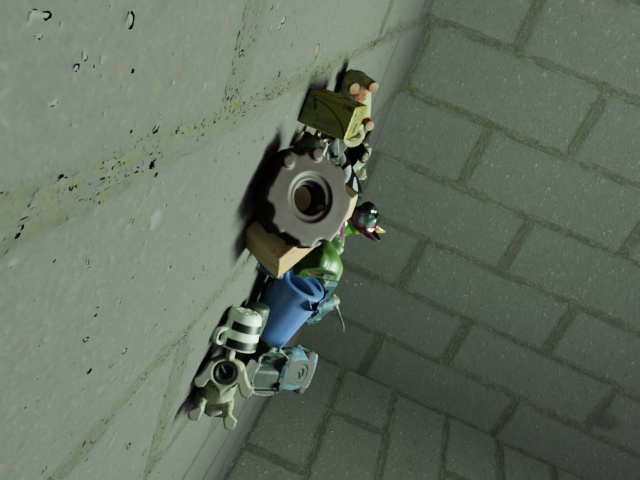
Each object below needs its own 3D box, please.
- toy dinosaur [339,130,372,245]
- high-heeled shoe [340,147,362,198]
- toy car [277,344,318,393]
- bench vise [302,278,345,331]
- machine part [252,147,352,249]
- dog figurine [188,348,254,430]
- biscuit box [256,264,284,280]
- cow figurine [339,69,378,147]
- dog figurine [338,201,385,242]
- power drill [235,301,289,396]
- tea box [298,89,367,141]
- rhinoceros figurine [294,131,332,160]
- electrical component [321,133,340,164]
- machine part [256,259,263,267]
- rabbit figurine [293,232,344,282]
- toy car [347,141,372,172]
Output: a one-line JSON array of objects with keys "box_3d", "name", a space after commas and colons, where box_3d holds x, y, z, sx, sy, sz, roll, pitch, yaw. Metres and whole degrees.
[{"box_3d": [0.071, -0.191, 1.687, 0.192, 0.131, 0.404, -35, 142, -81], "name": "toy dinosaur"}, {"box_3d": [0.085, -0.213, 1.499, 0.249, 0.145, 0.086, -59, 173, -40], "name": "high-heeled shoe"}, {"box_3d": [-0.087, 0.307, 1.309, 0.161, 0.103, 0.109, 17, 88, -52], "name": "toy car"}, {"box_3d": [-0.013, 0.164, 1.477, 0.240, 0.223, 0.129, -54, -138, 46], "name": "bench vise"}, {"box_3d": [-0.027, -0.072, 0.931, 0.056, 0.179, 0.179, 4, -114, 58], "name": "machine part"}, {"box_3d": [-0.220, 0.314, 1.184, 0.172, 0.121, 0.190, -62, -172, -8], "name": "dog figurine"}, {"box_3d": [-0.077, -0.008, 1.262, 0.063, 0.059, 0.202, 80, 34, -80], "name": "biscuit box"}, {"box_3d": [0.077, -0.307, 1.274, 0.127, 0.085, 0.194, -113, -163, -45], "name": "cow figurine"}, {"box_3d": [0.065, -0.034, 1.476, 0.108, 0.219, 0.191, -45, 157, -63], "name": "dog figurine"}, {"box_3d": [-0.153, 0.272, 1.237, 0.207, 0.086, 0.231, 39, -67, 63], "name": "power drill"}, {"box_3d": [0.030, -0.249, 1.060, 0.169, 0.098, 0.068, -47, 160, -69], "name": "tea box"}, {"box_3d": [-0.013, -0.171, 1.114, 0.112, 0.073, 0.190, -65, 175, 6], "name": "rhinoceros figurine"}, {"box_3d": [0.021, -0.237, 1.246, 0.075, 0.048, 0.119, 6, 80, -87], "name": "electrical component"}, {"box_3d": [-0.100, 0.023, 1.158, 0.039, 0.084, 0.139, -28, 173, 17], "name": "machine part"}, {"box_3d": [-0.003, -0.004, 1.262, 0.159, 0.121, 0.170, 82, 14, -70], "name": "rabbit figurine"}, {"box_3d": [0.073, -0.213, 1.590, 0.201, 0.074, 0.056, -51, 156, -9], "name": "toy car"}]
